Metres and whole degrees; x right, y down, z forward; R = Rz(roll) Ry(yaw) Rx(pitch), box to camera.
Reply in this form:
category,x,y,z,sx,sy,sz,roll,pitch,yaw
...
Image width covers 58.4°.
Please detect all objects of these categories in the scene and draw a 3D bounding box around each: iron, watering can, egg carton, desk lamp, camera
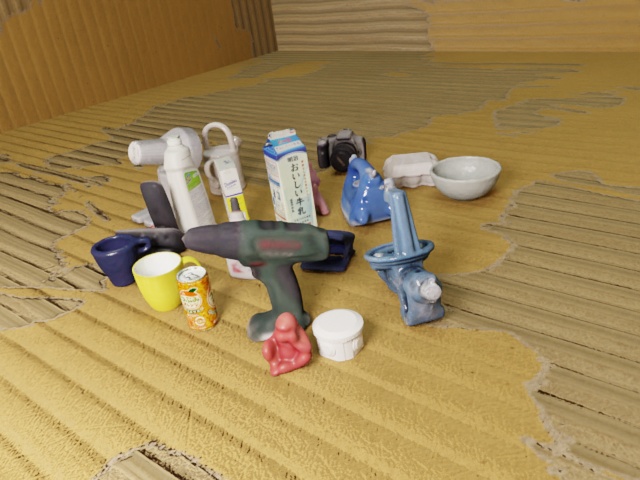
category,x,y,z,sx,sy,sz,roll,pitch,yaw
iron,0.099,-0.132,1.340,0.119,0.142,0.257,-13,27,-9
watering can,-0.270,-0.233,1.580,0.101,0.194,0.172,-7,27,2
egg carton,0.237,-0.179,1.476,0.150,0.069,0.107,-5,27,5
desk lamp,-0.395,-0.168,1.465,0.117,0.214,0.204,15,34,37
camera,0.054,-0.256,1.641,0.143,0.101,0.137,-1,28,13

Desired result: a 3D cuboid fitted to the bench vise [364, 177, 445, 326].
category,x,y,z,sx,sy,sz,roll,pitch,yaw
bench vise,0.154,0.015,0.949,0.122,0.220,0.206,-22,30,-26

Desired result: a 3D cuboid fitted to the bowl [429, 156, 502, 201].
category,x,y,z,sx,sy,sz,roll,pitch,yaw
bowl,0.345,-0.139,1.362,0.167,0.075,0.167,-6,27,3

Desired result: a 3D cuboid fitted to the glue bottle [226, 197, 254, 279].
category,x,y,z,sx,sy,sz,roll,pitch,yaw
glue bottle,-0.154,-0.004,1.122,0.078,0.173,0.037,2,28,18

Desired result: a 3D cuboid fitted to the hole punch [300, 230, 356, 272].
category,x,y,z,sx,sy,sz,roll,pitch,yaw
hole punch,0.011,0.004,1.152,0.108,0.091,0.101,2,28,19

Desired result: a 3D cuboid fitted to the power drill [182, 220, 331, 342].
category,x,y,z,sx,sy,sz,roll,pitch,yaw
power drill,-0.092,0.059,0.940,0.229,0.209,0.075,-10,27,-4

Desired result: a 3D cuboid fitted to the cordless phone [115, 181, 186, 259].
category,x,y,z,sx,sy,sz,roll,pitch,yaw
cordless phone,-0.378,-0.044,1.247,0.147,0.185,0.094,-3,27,9

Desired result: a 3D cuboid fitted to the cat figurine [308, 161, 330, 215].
category,x,y,z,sx,sy,sz,roll,pitch,yaw
cat figurine,-0.025,-0.131,1.398,0.067,0.118,0.127,-13,27,-10

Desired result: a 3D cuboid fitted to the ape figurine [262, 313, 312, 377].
category,x,y,z,sx,sy,sz,roll,pitch,yaw
ape figurine,-0.049,0.153,0.875,0.077,0.092,0.076,7,30,27

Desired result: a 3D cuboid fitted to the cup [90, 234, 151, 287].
category,x,y,z,sx,sy,sz,roll,pitch,yaw
cup,-0.400,0.043,1.182,0.118,0.095,0.091,-15,28,-13
